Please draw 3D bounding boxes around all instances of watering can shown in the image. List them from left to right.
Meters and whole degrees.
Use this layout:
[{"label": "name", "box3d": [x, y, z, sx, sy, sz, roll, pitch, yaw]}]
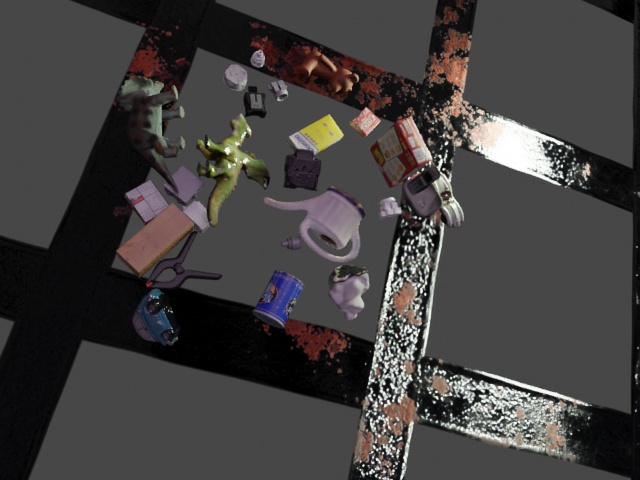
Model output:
[{"label": "watering can", "box3d": [0.005, -0.083, 1.646, 0.346, 0.103, 0.228, 40, 66, -10]}]

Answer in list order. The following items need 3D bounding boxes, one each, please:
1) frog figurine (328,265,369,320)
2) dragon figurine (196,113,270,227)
[{"label": "frog figurine", "box3d": [0.094, 0.163, 1.621, 0.139, 0.124, 0.156, -24, 118, -30]}, {"label": "dragon figurine", "box3d": [-0.257, -0.217, 1.600, 0.242, 0.120, 0.417, 5, 65, -34]}]
